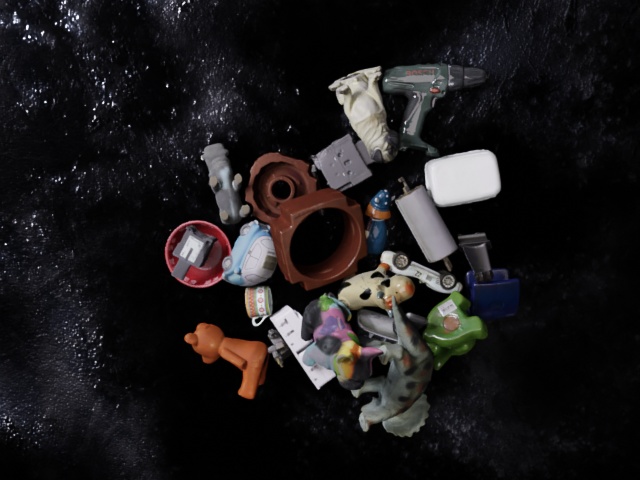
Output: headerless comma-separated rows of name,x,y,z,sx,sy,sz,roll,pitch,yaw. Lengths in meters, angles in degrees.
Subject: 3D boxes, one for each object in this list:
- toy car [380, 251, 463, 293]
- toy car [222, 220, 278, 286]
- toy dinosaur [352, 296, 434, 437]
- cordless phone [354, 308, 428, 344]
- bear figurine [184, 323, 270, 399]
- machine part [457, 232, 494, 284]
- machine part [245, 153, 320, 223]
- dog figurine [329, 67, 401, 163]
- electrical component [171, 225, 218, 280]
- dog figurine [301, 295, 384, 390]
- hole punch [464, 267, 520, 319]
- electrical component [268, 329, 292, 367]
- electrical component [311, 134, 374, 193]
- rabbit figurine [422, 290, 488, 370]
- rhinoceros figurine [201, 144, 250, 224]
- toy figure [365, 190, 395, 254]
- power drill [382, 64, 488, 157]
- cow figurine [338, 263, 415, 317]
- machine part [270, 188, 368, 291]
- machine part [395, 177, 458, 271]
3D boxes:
toy car,0.236,0.076,1.253,0.202,0.056,0.073,24,4,1
toy car,-0.146,0.043,1.247,0.103,0.161,0.109,27,1,38
toy dinosaur,0.182,0.292,1.177,0.192,0.404,0.131,-1,35,-26
cordless phone,0.158,0.190,1.212,0.147,0.089,0.184,19,-23,0
bear figurine,-0.225,0.280,1.284,0.196,0.131,0.120,12,10,4
machine part,0.359,0.036,1.223,0.084,0.139,0.039,0,-42,0
machine part,-0.086,-0.117,1.255,0.179,0.179,0.056,0,9,12
dog figurine,0.107,-0.274,1.203,0.121,0.190,0.172,-16,26,13
electrical component,-0.296,0.034,1.240,0.075,0.119,0.048,25,7,1
dog figurine,0.045,0.209,1.124,0.108,0.191,0.219,2,-8,-22
hole punch,0.399,0.130,1.243,0.142,0.115,0.092,-6,9,1
electrical component,-0.101,0.260,1.286,0.045,0.078,0.102,-36,-18,-11
electrical component,0.062,-0.178,1.246,0.134,0.115,0.058,-31,5,7
rabbit figurine,0.306,0.224,1.221,0.121,0.159,0.170,50,0,38
rhinoceros figurine,-0.219,-0.129,1.247,0.073,0.190,0.112,-17,7,-10
toy figure,0.132,-0.044,1.246,0.058,0.154,0.064,15,18,27
power drill,0.249,-0.294,1.211,0.232,0.207,0.086,9,10,4
cow figurine,0.122,0.114,1.196,0.195,0.085,0.127,-13,28,40
machine part,-0.002,-0.004,1.209,0.201,0.200,0.087,-19,28,-15
machine part,0.245,-0.037,1.239,0.079,0.243,0.079,-30,2,1
